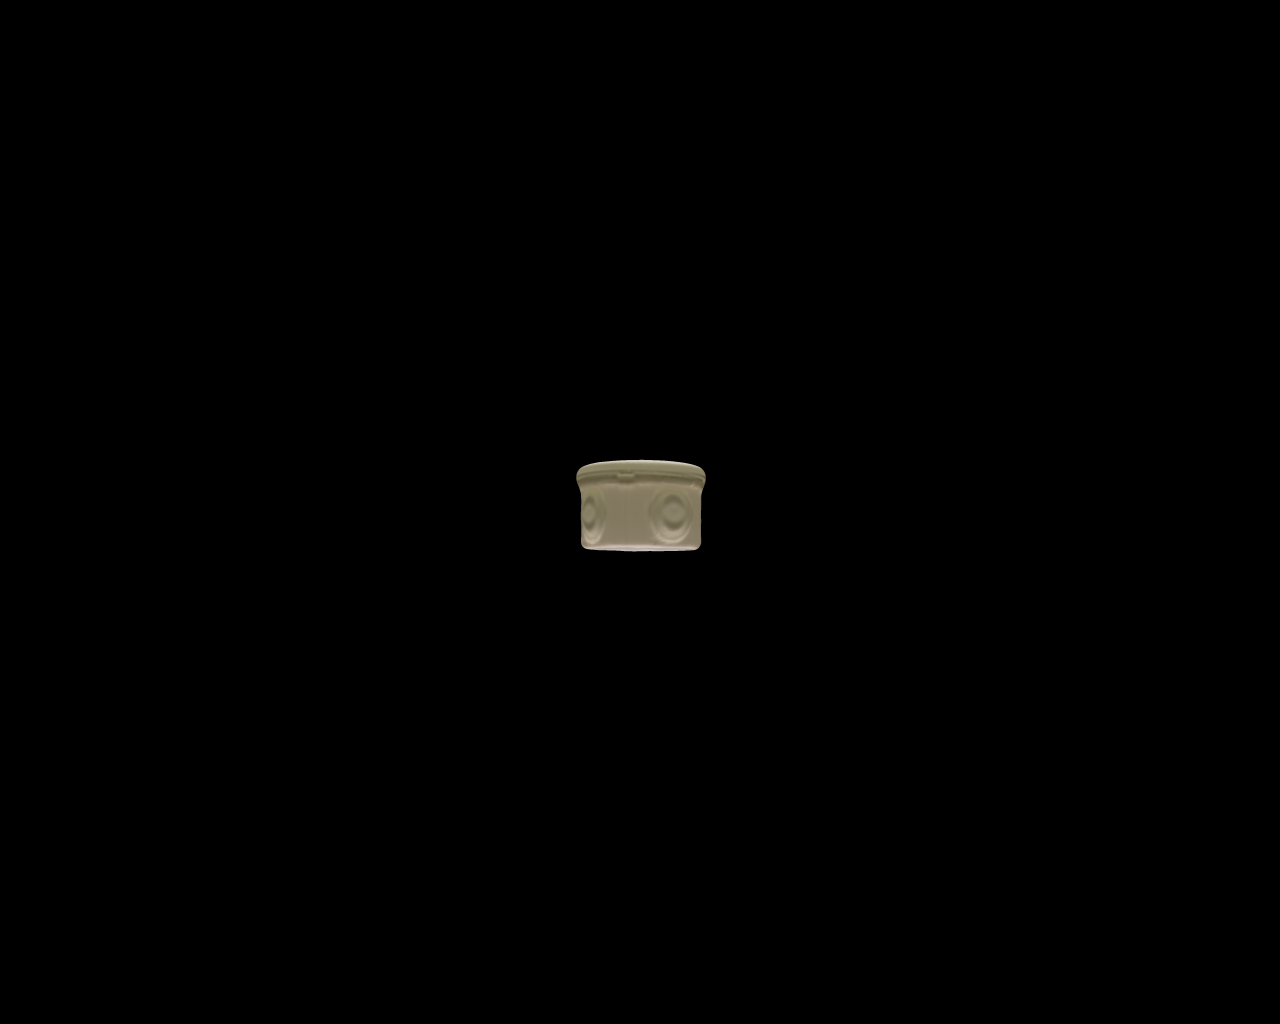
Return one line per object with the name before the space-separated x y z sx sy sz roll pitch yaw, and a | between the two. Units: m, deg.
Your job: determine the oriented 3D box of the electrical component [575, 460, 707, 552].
electrical component | 0.001 -0.003 0.650 0.080 0.051 0.080 0 -4 0
